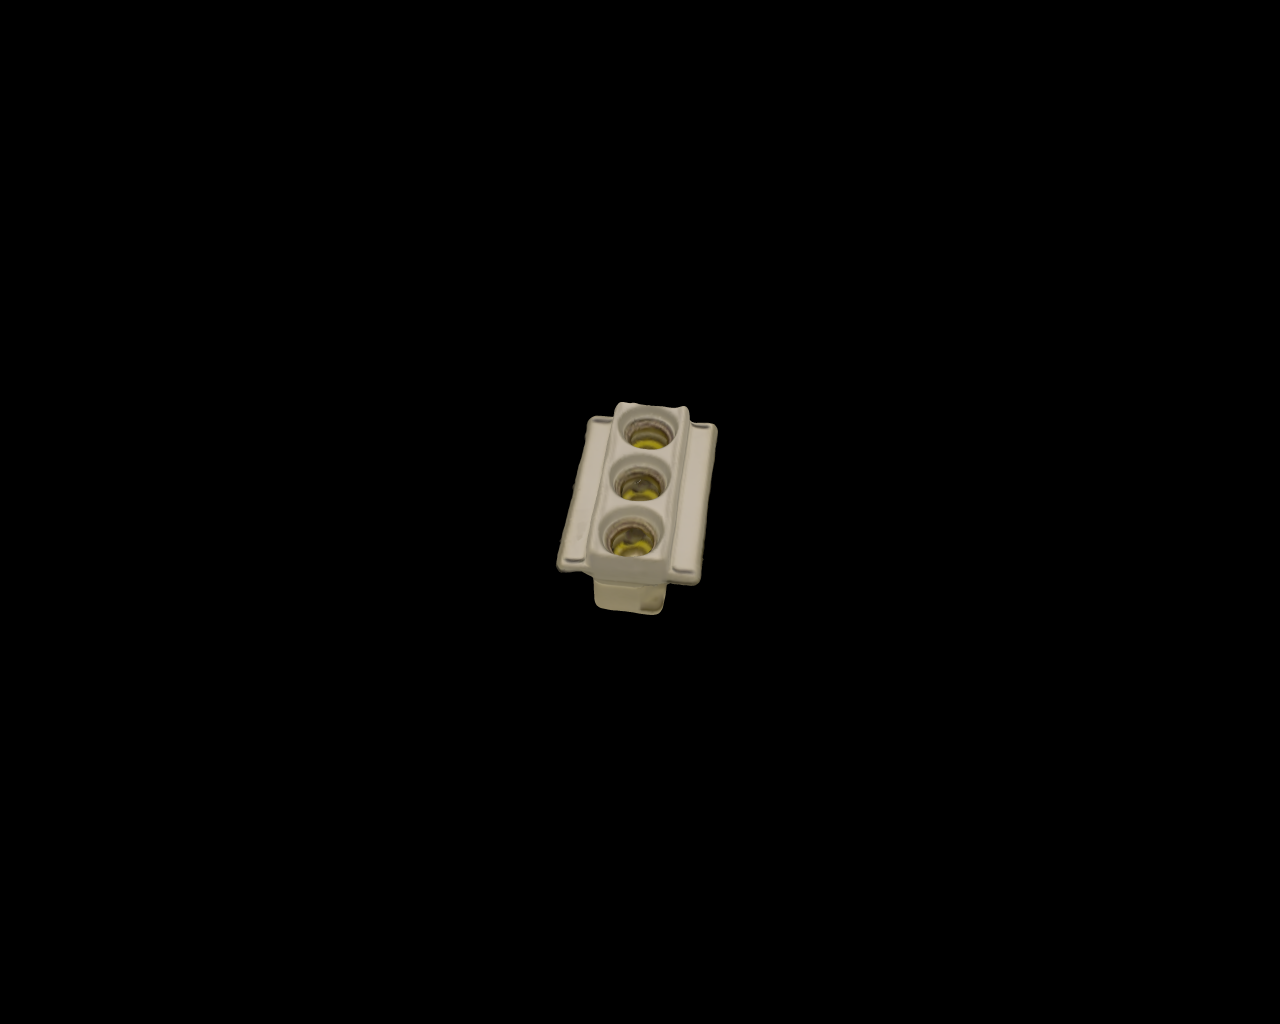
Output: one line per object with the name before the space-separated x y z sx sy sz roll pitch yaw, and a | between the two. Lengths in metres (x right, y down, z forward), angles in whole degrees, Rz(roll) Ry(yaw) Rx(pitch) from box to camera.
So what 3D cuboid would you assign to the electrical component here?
electrical component | 0.001 -0.003 0.650 0.079 0.121 0.063 5 -39 5
